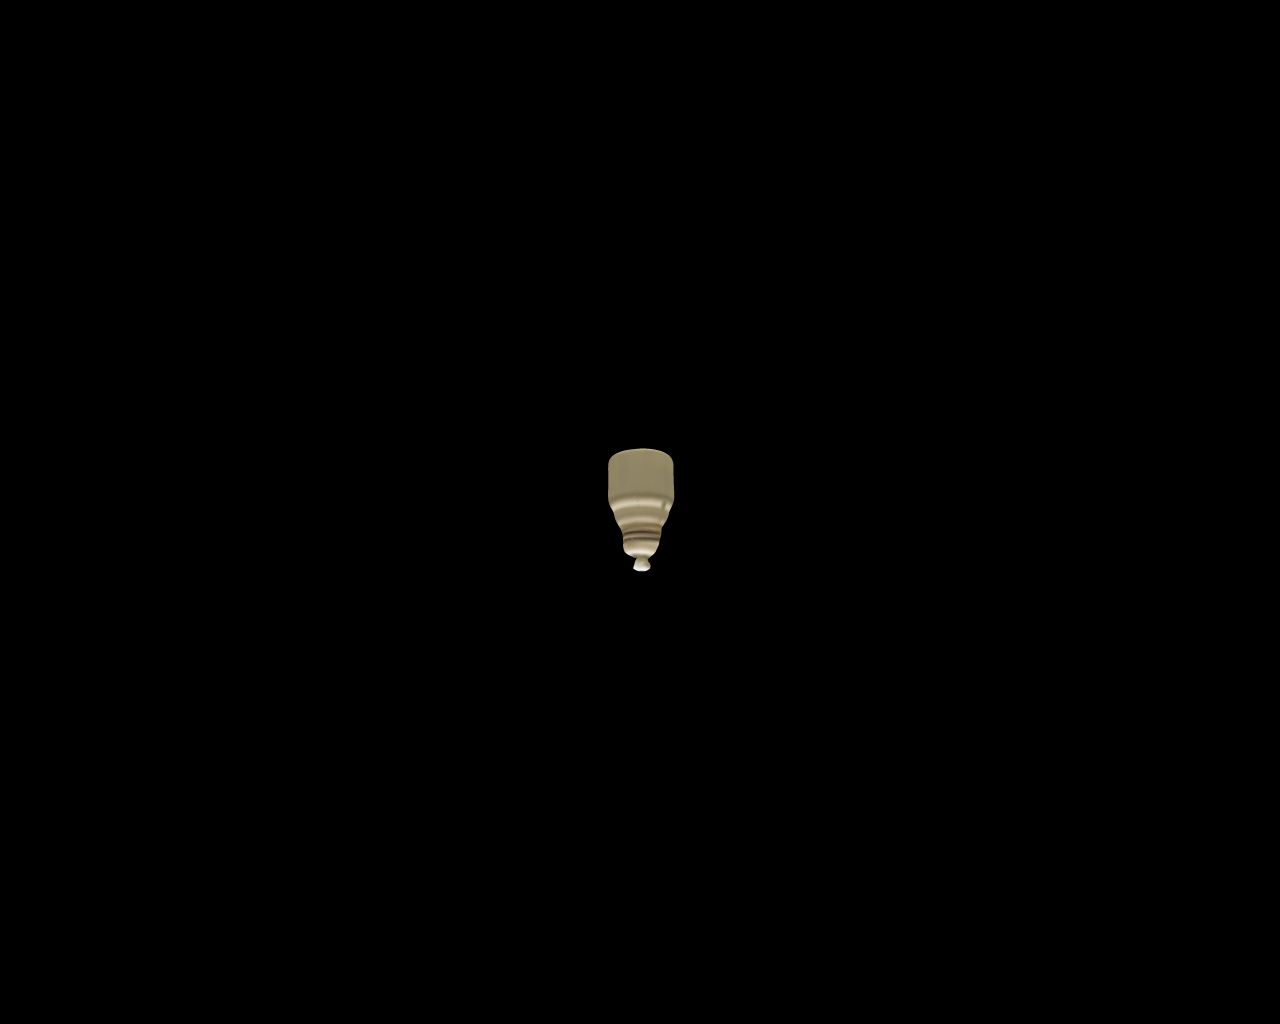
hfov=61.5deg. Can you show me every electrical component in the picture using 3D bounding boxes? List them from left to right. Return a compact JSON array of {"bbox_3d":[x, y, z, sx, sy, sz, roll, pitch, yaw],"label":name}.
[{"bbox_3d":[0.001,-0.003,0.650,0.040,0.078,0.040,0,-15,0],"label":"electrical component"}]
